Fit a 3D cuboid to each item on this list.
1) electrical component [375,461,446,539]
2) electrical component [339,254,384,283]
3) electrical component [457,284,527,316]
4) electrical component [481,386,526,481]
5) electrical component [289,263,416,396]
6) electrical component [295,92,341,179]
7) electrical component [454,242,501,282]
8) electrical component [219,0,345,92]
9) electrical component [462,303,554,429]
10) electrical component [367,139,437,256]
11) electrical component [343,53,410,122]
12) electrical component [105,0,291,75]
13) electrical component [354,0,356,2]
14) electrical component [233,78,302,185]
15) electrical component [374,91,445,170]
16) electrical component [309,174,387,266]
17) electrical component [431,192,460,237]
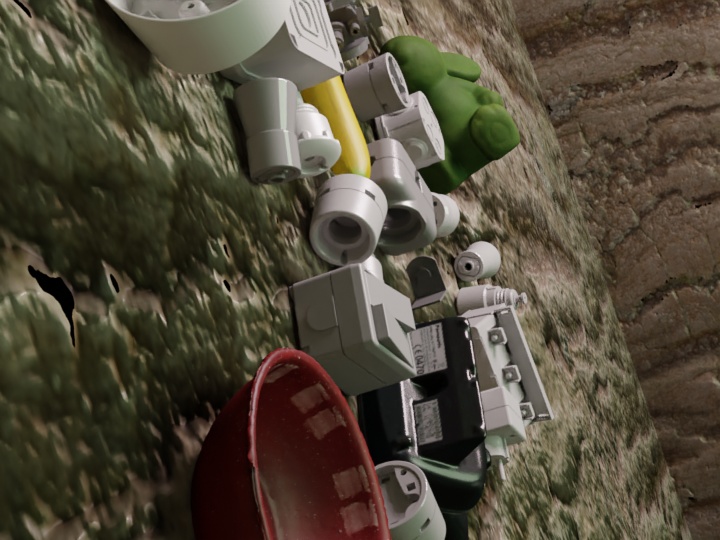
[{"bbox_3d":[0.025,0.161,0.701,0.055,0.055,0.047,-87,156,-50],"label":"electrical component"},{"bbox_3d":[0.000,0.000,0.823,0.061,0.035,0.035,-94,158,-45],"label":"electrical component"},{"bbox_3d":[0.140,0.035,1.154,0.040,0.078,0.040,27,59,-57],"label":"electrical component"},{"bbox_3d":[0.110,0.152,0.947,0.047,0.066,0.076,46,30,-54],"label":"electrical component"},{"bbox_3d":[0.002,0.043,0.739,0.096,0.061,0.061,41,34,-58],"label":"electrical component"},{"bbox_3d":[-0.043,-0.101,0.781,0.048,0.048,0.062,38,29,-60],"label":"electrical component"},{"bbox_3d":[0.131,-0.007,1.224,0.065,0.044,0.044,-19,90,-68],"label":"electrical component"},{"bbox_3d":[-0.063,-0.172,0.770,0.113,0.057,0.078,1,71,-72],"label":"electrical component"},{"bbox_3d":[0.132,0.103,1.067,0.063,0.079,0.121,-31,103,-50],"label":"electrical component"},{"bbox_3d":[0.027,-0.059,0.933,0.095,0.054,0.059,53,25,-45],"label":"electrical component"},{"bbox_3d":[0.015,-0.173,1.027,0.055,0.047,0.055,-19,90,-73],"label":"electrical component"},{"bbox_3d":[-0.091,-0.162,0.613,0.064,0.099,0.099,59,20,-52],"label":"electrical component"},{"bbox_3d":[-0.021,-0.269,1.023,0.062,0.043,0.043,-45,115,-72],"label":"electrical component"},{"bbox_3d":[-0.060,-0.090,0.723,0.044,0.044,0.065,28,51,-66],"label":"electrical component"},{"bbox_3d":[0.050,-0.138,1.092,0.080,0.051,0.080,-19,90,-73],"label":"electrical component"},{"bbox_3d":[-0.010,-0.036,0.799,0.055,0.055,0.047,61,24,-30],"label":"electrical component"},{"bbox_3d":[0.073,-0.056,1.087,0.055,0.045,0.045,-2,74,-72],"label":"electrical component"}]
